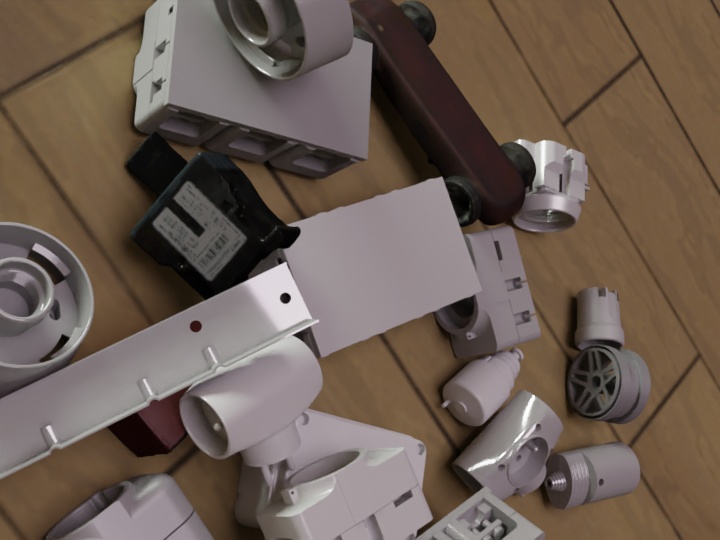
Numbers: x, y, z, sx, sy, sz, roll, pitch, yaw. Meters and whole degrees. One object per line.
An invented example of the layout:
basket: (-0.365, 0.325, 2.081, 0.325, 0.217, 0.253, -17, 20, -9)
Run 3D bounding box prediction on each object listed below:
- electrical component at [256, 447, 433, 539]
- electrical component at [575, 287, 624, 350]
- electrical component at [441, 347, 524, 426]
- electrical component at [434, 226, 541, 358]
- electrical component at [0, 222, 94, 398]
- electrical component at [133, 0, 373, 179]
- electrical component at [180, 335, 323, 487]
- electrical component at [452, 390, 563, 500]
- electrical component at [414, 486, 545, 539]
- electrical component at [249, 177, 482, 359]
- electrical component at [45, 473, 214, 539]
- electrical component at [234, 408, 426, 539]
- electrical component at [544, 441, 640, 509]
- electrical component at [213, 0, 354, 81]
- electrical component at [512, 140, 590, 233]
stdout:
electrical component: (-0.010, 0.144, 0.647, 0.089, 0.050, 0.055, -25, 94, -36)
electrical component: (0.199, 0.042, 0.898, 0.040, 0.040, 0.046, 16, 65, -31)
electrical component: (0.097, 0.085, 0.815, 0.078, 0.040, 0.040, -37, 101, -35)
electrical component: (0.091, 0.018, 0.821, 0.056, 0.050, 0.089, -12, 86, -37)
electrical component: (-0.205, 0.025, 0.619, 0.099, 0.064, 0.099, 17, 56, -27)
electrical component: (-0.072, -0.125, 0.733, 0.150, 0.062, 0.089, 12, 72, -32)
electrical component: (-0.059, 0.090, 0.642, 0.077, 0.044, 0.079, -31, 112, -39)
electrical component: (0.117, 0.143, 0.809, 0.077, 0.044, 0.079, -44, 132, -14)
electrical component: (0.052, 0.226, 0.705, 0.150, 0.062, 0.089, -28, 136, -35)
electrical component: (0.000, 0.000, 0.754, 0.150, 0.062, 0.089, -20, 91, -36)
electrical component: (-0.141, 0.163, 0.622, 0.095, 0.054, 0.059, -38, 101, -35)
electrical component: (-0.017, 0.139, 0.712, 0.113, 0.057, 0.078, 19, 69, -30)
electrical component: (0.178, 0.163, 0.851, 0.081, 0.043, 0.043, -3, 81, -35)
electrical component: (-0.045, -0.169, 0.664, 0.064, 0.099, 0.099, -37, 101, -28)
electrical component: (0.152, -0.066, 0.878, 0.078, 0.058, 0.057, 17, 67, -31)
